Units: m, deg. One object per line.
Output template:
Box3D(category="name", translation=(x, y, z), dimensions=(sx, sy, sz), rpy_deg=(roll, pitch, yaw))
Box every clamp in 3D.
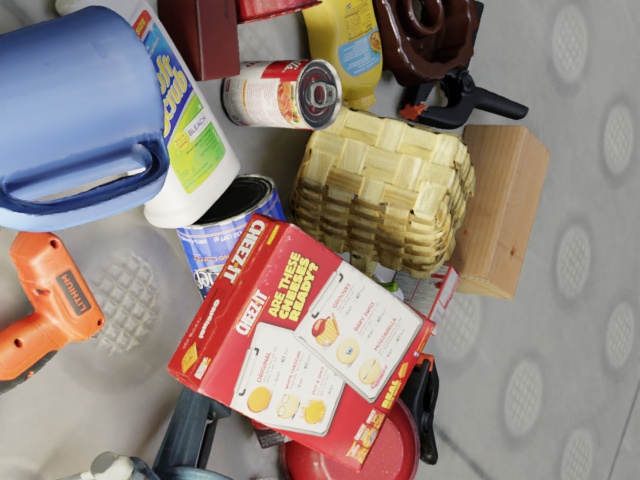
Box3D(category="clamp", translation=(0.113, 0.222, 1.284), dimensions=(0.120, 0.039, 0.171), rpy_deg=(-41, 132, -59))
Box3D(category="clamp", translation=(0.179, -0.188, 1.334), dimensions=(0.209, 0.036, 0.164), rpy_deg=(-42, 106, -36))

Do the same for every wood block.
Box3D(category="wood block", translation=(0.221, -0.038, 1.384), dimensions=(0.090, 0.090, 0.206), rpy_deg=(32, 70, -49))

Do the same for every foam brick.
Box3D(category="foam brick", translation=(-0.111, -0.188, 0.988), dimensions=(0.052, 0.051, 0.078), rpy_deg=(-17, 108, -49))

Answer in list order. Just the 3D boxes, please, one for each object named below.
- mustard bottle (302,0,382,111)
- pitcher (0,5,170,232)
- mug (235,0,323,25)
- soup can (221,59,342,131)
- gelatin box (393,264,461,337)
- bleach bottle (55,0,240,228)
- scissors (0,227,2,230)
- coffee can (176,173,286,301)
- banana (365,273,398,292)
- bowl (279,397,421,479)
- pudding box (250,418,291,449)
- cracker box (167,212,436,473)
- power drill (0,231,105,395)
Box3D(category="mustard bottle", translation=(0.026, -0.216, 1.146), dimensions=(0.096, 0.058, 0.191), rpy_deg=(-38, 123, -46))
Box3D(category="pitcher", translation=(-0.236, -0.073, 0.769), dimensions=(0.242, 0.149, 0.145), rpy_deg=(-26, 110, -37))
Box3D(category="mug", translation=(-0.044, -0.256, 1.015), dimensions=(0.093, 0.117, 0.081), rpy_deg=(-24, 108, -34))
Box3D(category="soup can", translation=(-0.038, -0.142, 1.043), dimensions=(0.068, 0.102, 0.068), rpy_deg=(-9, 102, -50))
Box3D(category="gelatin box", translation=(0.120, 0.069, 1.288), dimensions=(0.030, 0.073, 0.089), rpy_deg=(50, 57, -43))
Box3D(category="bleach bottle", translation=(-0.162, -0.137, 0.927), dimensions=(0.102, 0.068, 0.250), rpy_deg=(-52, 129, -34))
Box3D(category="scissors", translation=(-0.237, -0.047, 0.881), dimensions=(0.096, 0.016, 0.202), rpy_deg=(14, 84, -46))
Box3D(category="coffee can", translation=(-0.073, 0.021, 1.024), dimensions=(0.102, 0.103, 0.140), rpy_deg=(-41, 125, -40))
Box3D(category="banana", translation=(-0.014, 0.013, 1.111), dimensions=(0.197, 0.070, 0.037), rpy_deg=(29, 42, -19))
Box3D(category="bowl", translation=(0.039, 0.229, 1.158), dimensions=(0.162, 0.055, 0.162), rpy_deg=(2, 82, -12))
Box3D(category="pudding box", translation=(-0.023, 0.157, 1.106), dimensions=(0.113, 0.039, 0.090), rpy_deg=(-19, 117, -2))
Box3D(category="cracker box", translation=(-0.012, 0.096, 0.978), dimensions=(0.213, 0.072, 0.164), rpy_deg=(34, 80, -37))
Box3D(category="power drill", translation=(-0.268, 0.073, 0.822), dimensions=(0.187, 0.057, 0.184), rpy_deg=(-45, 133, -29))
